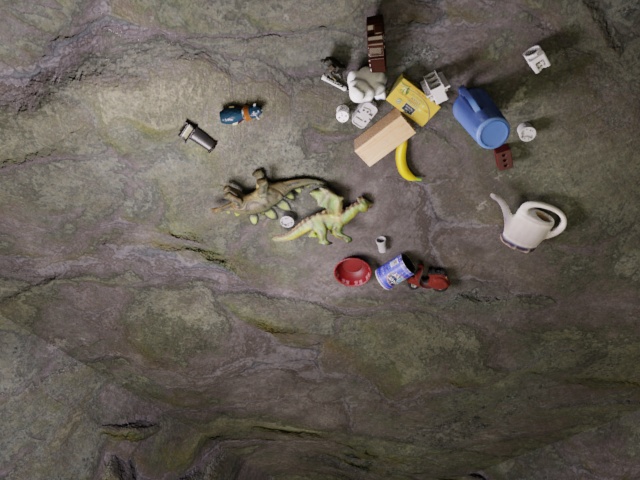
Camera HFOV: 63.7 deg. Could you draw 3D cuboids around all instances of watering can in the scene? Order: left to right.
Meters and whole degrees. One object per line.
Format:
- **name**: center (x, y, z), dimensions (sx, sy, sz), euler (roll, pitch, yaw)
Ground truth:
- **watering can**: center (0.774, -0.068, 1.991), dimensions (0.347, 0.219, 0.106), euler (15, 37, -9)

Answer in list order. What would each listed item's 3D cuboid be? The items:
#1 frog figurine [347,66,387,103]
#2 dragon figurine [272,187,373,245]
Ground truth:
- **frog figurine**: center (0.144, -0.509, 1.681), dimensions (0.139, 0.121, 0.160), euler (39, 26, 21)
- **dragon figurine**: center (0.006, -0.102, 2.027), dimensions (0.410, 0.238, 0.124), euler (-4, 28, -3)
